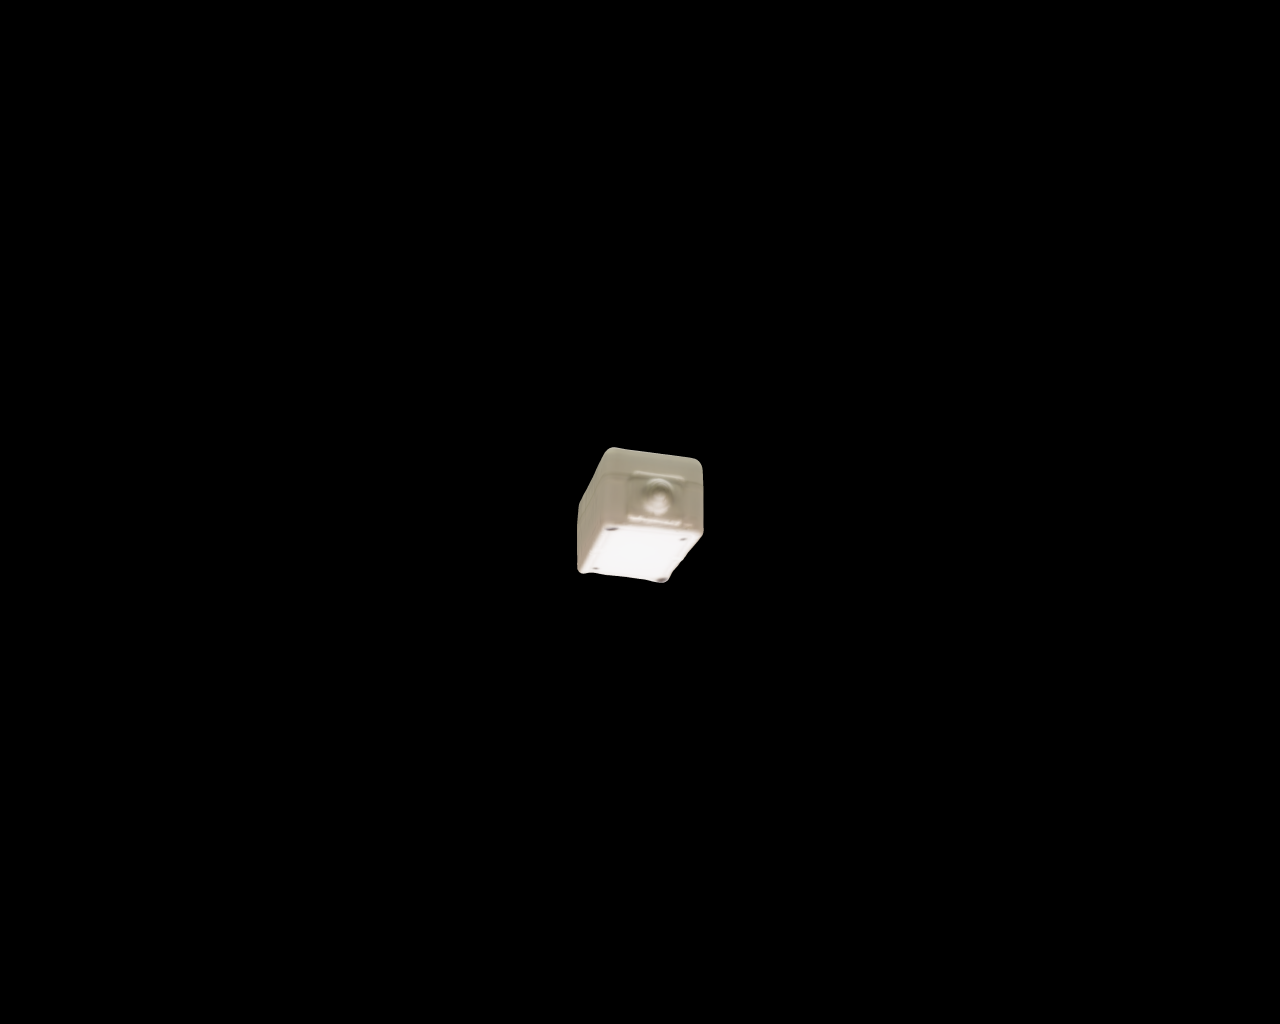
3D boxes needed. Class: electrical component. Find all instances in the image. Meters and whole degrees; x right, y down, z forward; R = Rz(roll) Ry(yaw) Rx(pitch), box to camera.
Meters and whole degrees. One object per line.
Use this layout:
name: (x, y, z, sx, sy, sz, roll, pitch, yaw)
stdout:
electrical component: (0.001, -0.003, 0.650, 0.062, 0.061, 0.096, 7, -27, -14)
